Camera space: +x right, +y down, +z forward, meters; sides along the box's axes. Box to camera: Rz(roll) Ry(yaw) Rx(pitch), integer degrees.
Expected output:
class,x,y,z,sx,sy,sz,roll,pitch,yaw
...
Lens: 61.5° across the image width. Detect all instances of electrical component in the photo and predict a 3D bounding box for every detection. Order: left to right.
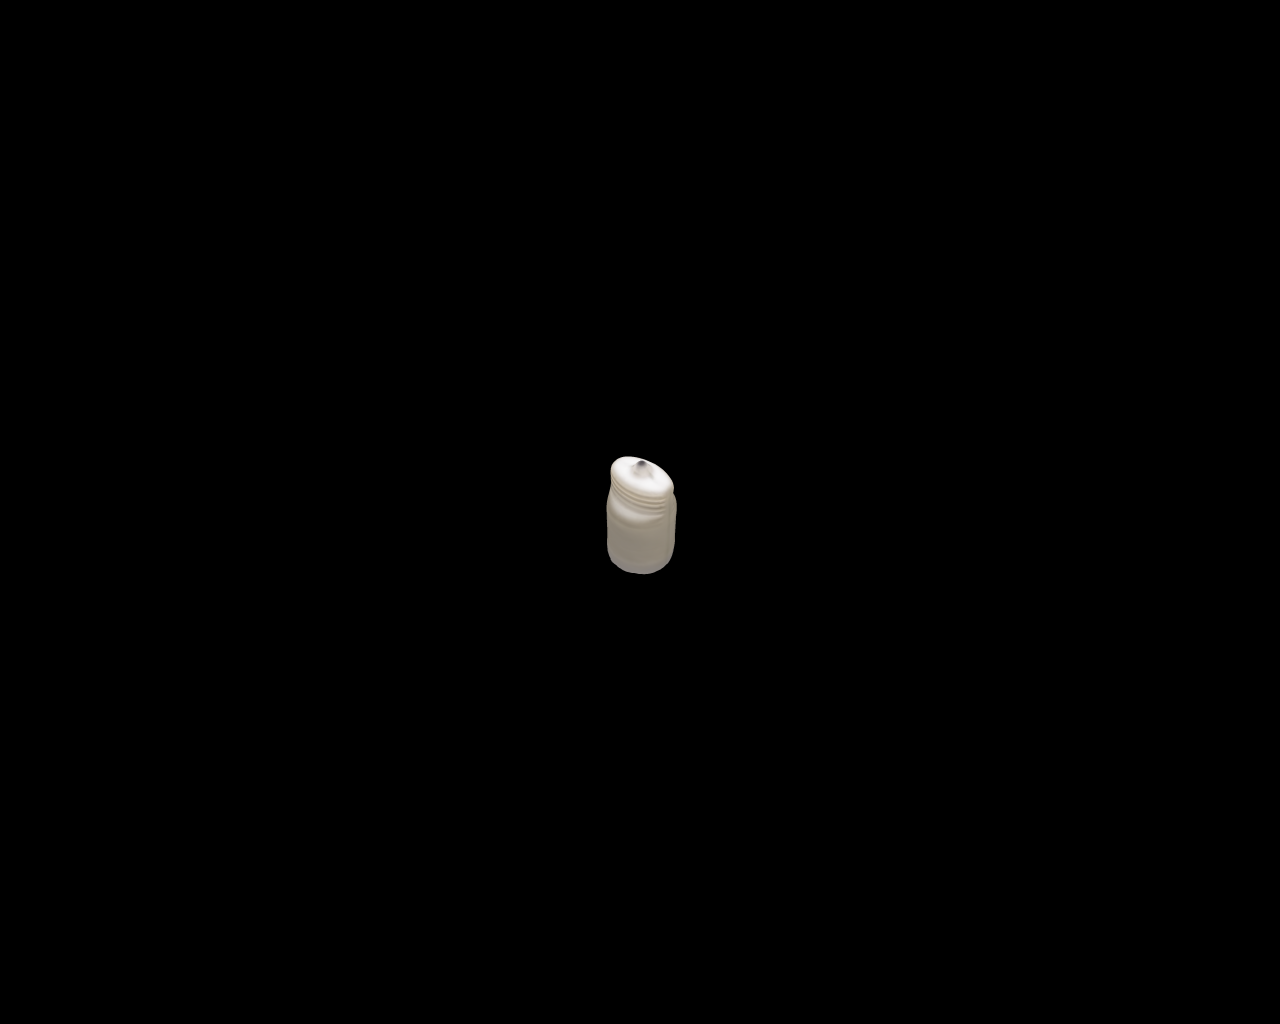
class,x,y,z,sx,sy,sz,roll,pitch,yaw
electrical component,0.001,-0.003,0.650,0.043,0.043,0.080,0,-42,0
